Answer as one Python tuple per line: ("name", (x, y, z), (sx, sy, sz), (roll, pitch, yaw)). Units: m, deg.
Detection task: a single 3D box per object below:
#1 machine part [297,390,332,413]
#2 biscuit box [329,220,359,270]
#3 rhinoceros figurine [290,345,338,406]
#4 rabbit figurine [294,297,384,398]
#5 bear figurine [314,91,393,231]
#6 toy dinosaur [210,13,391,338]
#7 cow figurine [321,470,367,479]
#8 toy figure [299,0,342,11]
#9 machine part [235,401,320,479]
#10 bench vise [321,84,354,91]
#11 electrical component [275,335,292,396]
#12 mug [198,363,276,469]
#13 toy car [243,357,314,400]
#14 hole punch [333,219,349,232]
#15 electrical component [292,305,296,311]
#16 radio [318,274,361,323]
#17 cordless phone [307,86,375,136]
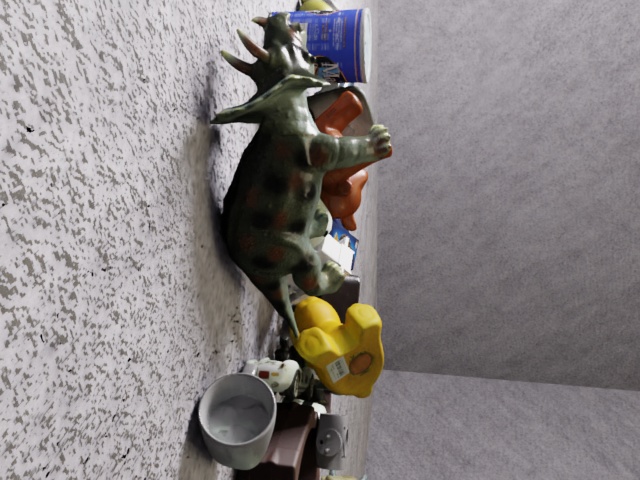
("machine part", (-0.015, 0.323, 1.093), (0.179, 0.056, 0.179), (1, 90, -79))
("biscuit box", (-0.002, -0.003, 0.907), (0.202, 0.059, 0.063), (32, 68, -58))
("rhinoceros figurine", (0.011, 0.244, 1.000), (0.190, 0.073, 0.112), (24, 37, -41))
("rabbit figurine", (0.025, 0.150, 0.820), (0.173, 0.122, 0.162), (37, -18, 51))
("bear figurine", (0.039, -0.102, 0.797), (0.120, 0.132, 0.195), (58, 4, 26))
("toy dinosaur", (-0.049, -0.043, 0.615), (0.131, 0.192, 0.404), (43, -56, 55))
("cow figurine", (0.027, 0.394, 0.792), (0.194, 0.086, 0.127), (77, 25, -55))
("toy figure", (0.009, -0.382, 0.984), (0.180, 0.082, 0.089), (8, 83, -82))
("machine part", (-0.058, 0.353, 0.770), (0.201, 0.087, 0.201), (-59, 151, -69))
("bench vise", (0.028, -0.191, 1.026), (0.240, 0.129, 0.224), (68, 24, -51))
("electrical component", (-0.061, 0.210, 0.895), (0.063, 0.021, 0.093), (-70, 159, -61))
("mug", (-0.090, 0.200, 0.601), (0.110, 0.081, 0.107), (-88, -176, -46))
("toy car", (-0.056, 0.199, 0.768), (0.201, 0.074, 0.056), (61, 30, -71))
("hole punch", (0.016, -0.030, 1.095), (0.142, 0.092, 0.115), (-12, 101, -76))
("electrical component", (-0.041, 0.074, 0.911), (0.078, 0.045, 0.102), (83, 14, -48))
("radio", (0.019, 0.126, 1.025), (0.229, 0.073, 0.131), (151, -54, -84))
("cordless phone", (0.000, -0.194, 0.800), (0.184, 0.147, 0.088), (39, 39, -74))
